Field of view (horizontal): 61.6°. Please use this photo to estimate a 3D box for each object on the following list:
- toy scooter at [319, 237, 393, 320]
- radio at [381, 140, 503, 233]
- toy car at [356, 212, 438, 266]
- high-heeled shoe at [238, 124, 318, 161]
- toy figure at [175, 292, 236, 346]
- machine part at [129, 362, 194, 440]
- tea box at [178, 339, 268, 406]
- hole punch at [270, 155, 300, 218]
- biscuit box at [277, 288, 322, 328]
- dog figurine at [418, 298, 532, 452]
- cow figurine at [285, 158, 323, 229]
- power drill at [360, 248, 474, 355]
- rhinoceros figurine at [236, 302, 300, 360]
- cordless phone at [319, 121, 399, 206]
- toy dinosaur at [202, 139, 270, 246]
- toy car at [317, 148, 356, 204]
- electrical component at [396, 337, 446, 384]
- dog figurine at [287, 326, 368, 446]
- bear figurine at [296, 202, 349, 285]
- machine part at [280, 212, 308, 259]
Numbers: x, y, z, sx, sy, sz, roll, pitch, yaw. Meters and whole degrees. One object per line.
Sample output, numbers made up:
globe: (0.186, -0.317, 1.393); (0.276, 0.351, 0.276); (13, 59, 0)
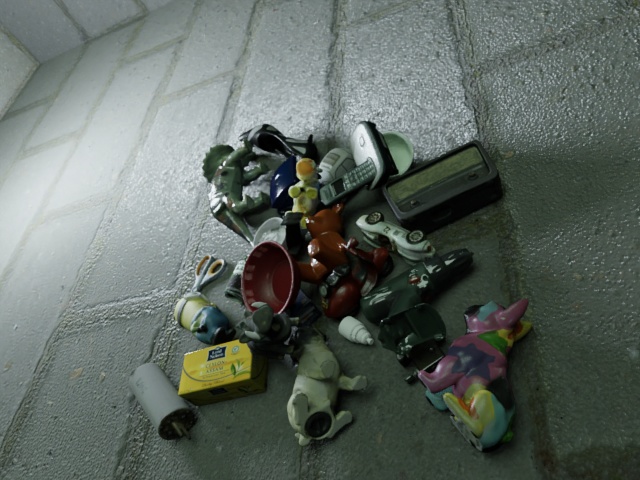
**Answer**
toy scooter: (0.061, 0.067, 1.062); (0.184, 0.135, 0.075); (-46, 46, -9)
radio: (0.258, -0.105, 1.135); (0.230, 0.073, 0.131); (-26, 43, 10)
toy car: (0.158, 0.001, 1.104); (0.056, 0.073, 0.202); (-45, 44, -16)
high-heeled shoe: (-0.123, -0.249, 1.476); (0.249, 0.086, 0.145); (0, 42, 16)
toy figure: (-0.264, 0.180, 1.203); (0.089, 0.082, 0.180); (-44, 46, -13)
machine part: (-0.331, 0.330, 1.113); (0.079, 0.079, 0.243); (-45, 45, -11)
tea box: (-0.195, 0.268, 1.092); (0.170, 0.068, 0.098); (-19, 46, 18)
hole punch: (-0.082, -0.138, 1.367); (0.116, 0.092, 0.142); (-23, 48, 17)
biscuit box: (-0.079, 0.108, 1.165); (0.063, 0.059, 0.203); (-41, 43, -6)
dog figurine: (0.272, 0.195, 0.844); (0.219, 0.108, 0.192); (-40, 42, -9)
cow figurine: (-0.030, -0.120, 1.263); (0.068, 0.167, 0.098); (15, 29, 8)
power drill: (0.176, 0.102, 0.956); (0.232, 0.086, 0.207); (-27, 20, 17)
rhinoceros figurine: (-0.097, 0.164, 0.979); (0.112, 0.190, 0.073); (15, 67, -4)
cordless phone: (0.071, -0.166, 1.215); (0.184, 0.088, 0.146); (-28, 68, 20)
toy dinosaur: (-0.238, -0.126, 1.436); (0.192, 0.131, 0.405); (-24, 47, 30)
toy car: (0.047, -0.168, 1.301); (0.161, 0.102, 0.109); (-46, 43, -14)
electrical component: (0.178, 0.194, 0.943); (0.102, 0.045, 0.078); (-31, 42, 5)
dog figurine: (-0.022, 0.260, 0.989); (0.172, 0.121, 0.191); (-51, 25, -7)
bear figurine: (0.001, -0.002, 1.167); (0.120, 0.132, 0.196); (-40, 42, 35)
machine part: (-0.057, -0.013, 1.207); (0.039, 0.138, 0.084); (21, 61, 16)
